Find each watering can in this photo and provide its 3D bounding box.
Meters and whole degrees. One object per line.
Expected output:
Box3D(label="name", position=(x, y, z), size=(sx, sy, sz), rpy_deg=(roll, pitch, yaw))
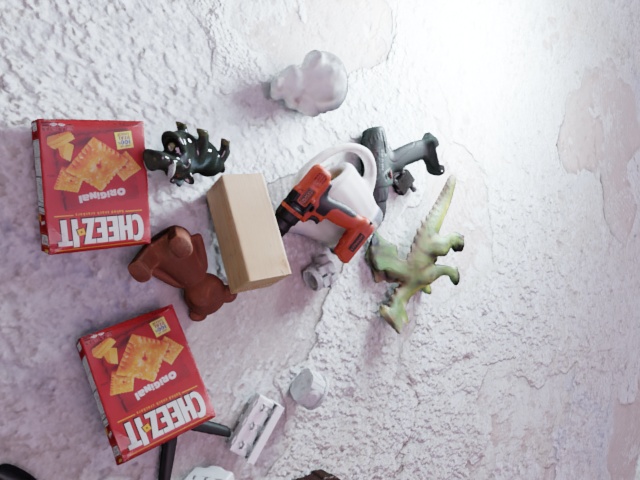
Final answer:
Box3D(label="watering can", position=(0.003, -0.057, 1.125), size=(0.350, 0.105, 0.221), rpy_deg=(-42, 114, -13))

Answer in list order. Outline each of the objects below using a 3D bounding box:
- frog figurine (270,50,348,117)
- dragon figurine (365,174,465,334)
Box3D(label="frog figurine", position=(-0.021, -0.329, 1.075), size=(0.160, 0.124, 0.135), rpy_deg=(-6, 117, -47))
Box3D(label="dragon figurine", position=(0.228, 0.027, 1.294), size=(0.242, 0.122, 0.411), rpy_deg=(5, 89, -28))
